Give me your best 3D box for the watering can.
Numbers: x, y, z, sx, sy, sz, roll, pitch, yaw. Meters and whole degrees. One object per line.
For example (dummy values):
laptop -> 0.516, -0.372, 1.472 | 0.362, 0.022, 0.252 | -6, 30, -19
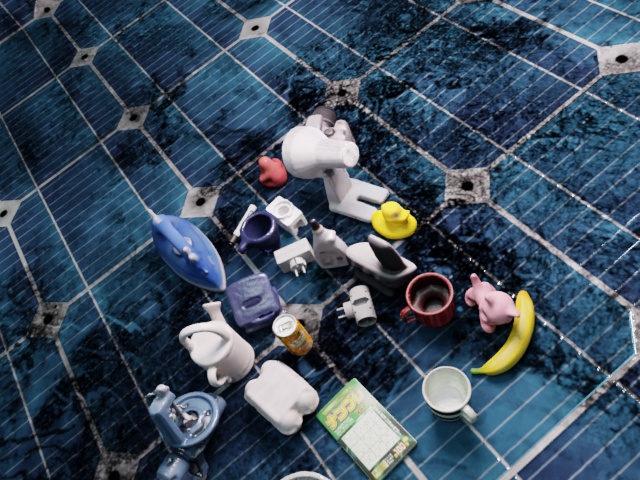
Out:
watering can -> -0.222, 0.213, 1.189 | 0.101, 0.194, 0.172 | -32, 53, -1

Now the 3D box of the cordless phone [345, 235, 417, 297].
cordless phone -> 0.114, 0.025, 1.192 | 0.147, 0.185, 0.094 | 25, 70, 32

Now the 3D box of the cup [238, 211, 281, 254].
cup -> -0.139, 0.002, 1.358 | 0.091, 0.095, 0.118 | 28, 72, 33

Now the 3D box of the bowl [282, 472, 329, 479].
bowl -> -0.020, 0.500, 1.002 | 0.167, 0.075, 0.167 | -10, 56, 15

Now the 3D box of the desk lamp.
desk lamp -> 0.035, -0.162, 1.325 | 0.202, 0.214, 0.118 | 20, 67, 30

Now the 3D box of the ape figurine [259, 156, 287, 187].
ape figurine -> -0.128, -0.182, 1.476 | 0.078, 0.092, 0.076 | -41, 54, -8

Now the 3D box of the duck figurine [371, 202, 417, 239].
duck figurine -> 0.161, -0.054, 1.288 | 0.104, 0.086, 0.077 | 12, 64, 27

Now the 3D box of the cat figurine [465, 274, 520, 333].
cat figurine -> 0.326, 0.118, 1.095 | 0.067, 0.118, 0.127 | -29, 53, 1

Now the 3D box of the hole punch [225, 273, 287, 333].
hole punch -> -0.143, 0.139, 1.272 | 0.108, 0.091, 0.101 | -24, 53, 5

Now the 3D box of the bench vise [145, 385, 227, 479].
bench vise -> -0.261, 0.372, 1.084 | 0.121, 0.220, 0.207 | -9, 56, 15

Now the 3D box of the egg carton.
egg carton -> -0.077, 0.313, 1.148 | 0.149, 0.070, 0.107 | 31, 73, 33

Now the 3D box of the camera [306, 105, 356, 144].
camera -> 0.016, -0.289, 1.485 | 0.143, 0.101, 0.137 | -2, 58, 19

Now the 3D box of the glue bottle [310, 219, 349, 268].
glue bottle -> 0.011, 0.004, 1.251 | 0.078, 0.173, 0.037 | -8, 56, 16

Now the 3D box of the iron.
iron -> -0.327, 0.020, 1.387 | 0.119, 0.142, 0.257 | -44, 54, -10
